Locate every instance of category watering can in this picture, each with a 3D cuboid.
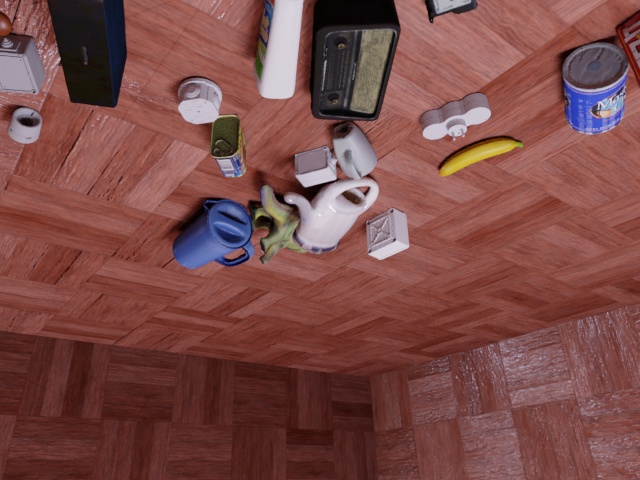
[{"bbox_3d":[0.004,-0.061,1.214,0.350,0.105,0.220,-13,146,-47],"label":"watering can"}]

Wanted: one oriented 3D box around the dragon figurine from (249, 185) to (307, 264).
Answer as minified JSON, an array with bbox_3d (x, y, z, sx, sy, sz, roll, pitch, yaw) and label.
[{"bbox_3d":[-0.059,-0.050,1.377,0.244,0.124,0.402,-14,159,-18],"label":"dragon figurine"}]
